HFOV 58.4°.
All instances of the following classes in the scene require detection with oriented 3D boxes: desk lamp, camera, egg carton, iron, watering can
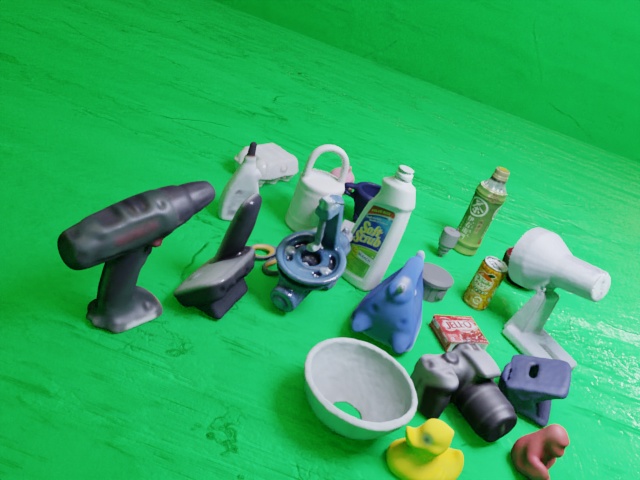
[{"bbox_3d":[0.442,0.110,1.098,0.118,0.213,0.202,-1,36,-33],"label":"desk lamp"},{"bbox_3d":[0.229,0.233,0.877,0.144,0.101,0.136,1,35,-31],"label":"camera"},{"bbox_3d":[-0.125,-0.178,1.360,0.107,0.069,0.151,36,33,25],"label":"egg carton"},{"bbox_3d":[0.149,0.086,1.025,0.118,0.141,0.259,26,30,10],"label":"iron"},{"bbox_3d":[0.004,-0.105,1.195,0.101,0.194,0.172,-6,39,-38],"label":"watering can"}]

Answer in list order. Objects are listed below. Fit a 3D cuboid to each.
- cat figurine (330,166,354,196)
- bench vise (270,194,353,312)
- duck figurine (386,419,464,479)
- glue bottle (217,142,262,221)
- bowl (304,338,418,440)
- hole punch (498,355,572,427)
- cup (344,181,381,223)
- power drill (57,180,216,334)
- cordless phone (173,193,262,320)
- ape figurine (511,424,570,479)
[{"bbox_3d":[0.035,-0.121,1.317,0.067,0.118,0.128,30,31,16],"label":"cat figurine"},{"bbox_3d":[-0.002,-0.001,0.995,0.121,0.220,0.207,22,30,2],"label":"bench vise"},{"bbox_3d":[0.150,0.279,0.767,0.105,0.086,0.077,15,30,-10],"label":"duck figurine"},{"bbox_3d":[-0.150,-0.117,1.139,0.078,0.173,0.037,3,34,-27],"label":"glue bottle"},{"bbox_3d":[0.047,0.221,0.808,0.167,0.075,0.167,16,30,-9],"label":"bowl"},{"bbox_3d":[0.356,0.238,0.958,0.101,0.091,0.109,28,30,13],"label":"hole punch"},{"bbox_3d":[0.099,-0.078,1.310,0.118,0.095,0.091,19,30,-2],"label":"cup"},{"bbox_3d":[-0.257,0.022,0.810,0.075,0.208,0.230,35,33,24],"label":"power drill"},{"bbox_3d":[-0.152,0.017,0.907,0.094,0.185,0.148,24,30,5],"label":"cordless phone"},{"bbox_3d":[0.325,0.305,0.828,0.078,0.092,0.076,-4,38,-36],"label":"ape figurine"}]
